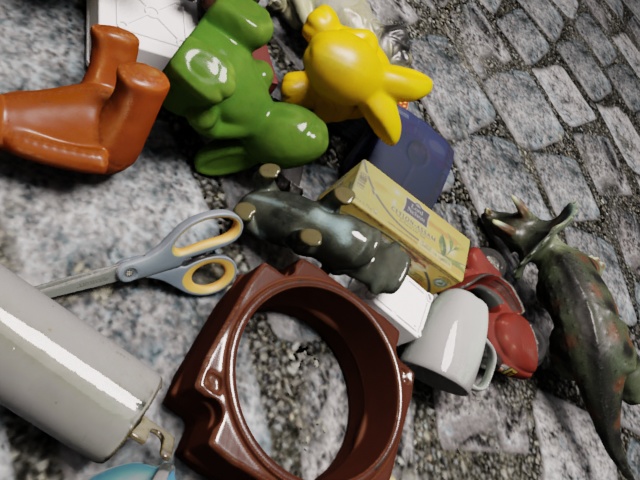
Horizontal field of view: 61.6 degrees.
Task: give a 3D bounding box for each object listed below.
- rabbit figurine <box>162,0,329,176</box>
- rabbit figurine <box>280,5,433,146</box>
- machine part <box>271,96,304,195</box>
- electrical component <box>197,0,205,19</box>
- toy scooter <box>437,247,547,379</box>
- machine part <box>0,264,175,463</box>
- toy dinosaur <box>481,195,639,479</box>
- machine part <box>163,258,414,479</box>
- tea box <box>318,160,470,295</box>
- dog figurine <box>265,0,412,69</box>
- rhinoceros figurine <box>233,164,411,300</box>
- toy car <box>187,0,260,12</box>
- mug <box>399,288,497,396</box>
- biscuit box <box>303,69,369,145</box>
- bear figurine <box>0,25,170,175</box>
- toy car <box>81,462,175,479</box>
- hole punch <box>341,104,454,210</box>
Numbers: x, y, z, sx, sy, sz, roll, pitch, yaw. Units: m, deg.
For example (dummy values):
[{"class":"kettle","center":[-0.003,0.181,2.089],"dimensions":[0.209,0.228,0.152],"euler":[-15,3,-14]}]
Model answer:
[{"class":"rabbit figurine","center":[-0.078,-0.122,0.536],"dimensions":[0.170,0.159,0.121],"euler":[36,50,-21]},{"class":"rabbit figurine","center":[0.029,-0.169,0.577],"dimensions":[0.162,0.122,0.173],"euler":[35,10,0]},{"class":"machine part","center":[-0.038,-0.108,0.643],"dimensions":[0.084,0.039,0.139],"euler":[24,52,-35]},{"class":"electrical component","center":[-0.142,-0.281,0.667],"dimensions":[0.094,0.021,0.063],"euler":[-30,87,-43]},{"class":"toy scooter","center":[0.208,0.094,0.691],"dimensions":[0.135,0.075,0.184],"euler":[0,63,-36]},{"class":"machine part","center":[-0.204,0.083,0.386],"dimensions":[0.243,0.079,0.079],"euler":[39,49,-14]},{"class":"toy dinosaur","center":[0.345,0.107,0.714],"dimensions":[0.192,0.131,0.405],"euler":[32,38,-49]},{"class":"machine part","center":[-0.018,0.134,0.491],"dimensions":[0.201,0.087,0.201],"euler":[38,48,-14]},{"class":"tea box","center":[0.080,-0.004,0.632],"dimensions":[0.169,0.098,0.068],"euler":[35,51,-19]},{"class":"dog figurine","center":[0.033,-0.289,0.739],"dimensions":[0.190,0.121,0.172],"euler":[45,15,-19]},{"class":"rhinoceros figurine","center":[-0.001,-0.002,0.543],"dimensions":[0.190,0.112,0.073],"euler":[23,63,10]},{"class":"toy car","center":[-0.104,-0.297,0.629],"dimensions":[0.089,0.053,0.202],"euler":[25,31,-22]},{"class":"mug","center":[0.158,0.116,0.611],"dimensions":[0.109,0.081,0.107],"euler":[29,72,-8]},{"class":"biscuit box","center":[0.060,-0.168,0.730],"dimensions":[0.202,0.063,0.059],"euler":[32,50,-19]},{"class":"bear figurine","center":[-0.245,-0.115,0.436],"dimensions":[0.196,0.132,0.120],"euler":[4,37,-40]},{"class":"toy car","center":[-0.156,0.217,0.343],"dimensions":[0.103,0.109,0.161],"euler":[18,66,-1]},{"class":"hole punch","center":[0.103,-0.097,0.671],"dimensions":[0.142,0.092,0.115],"euler":[32,93,-15]}]
